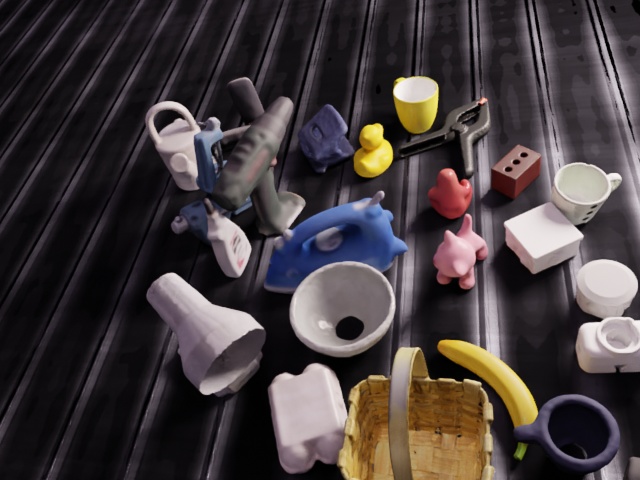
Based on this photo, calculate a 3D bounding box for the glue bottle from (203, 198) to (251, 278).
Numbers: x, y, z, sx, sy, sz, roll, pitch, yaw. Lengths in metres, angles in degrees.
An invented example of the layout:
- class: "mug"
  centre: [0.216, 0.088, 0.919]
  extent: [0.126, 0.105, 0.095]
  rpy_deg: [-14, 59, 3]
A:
- class: "glue bottle"
  centre: [-0.171, -0.011, 1.012]
  extent: [0.037, 0.173, 0.078]
  rpy_deg: [0, 52, 17]

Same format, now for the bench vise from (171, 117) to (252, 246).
- class: "bench vise"
  centre: [-0.194, -0.103, 1.064]
  extent: [0.121, 0.220, 0.207]
  rpy_deg: [10, 55, 24]

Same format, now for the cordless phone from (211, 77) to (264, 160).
- class: "cordless phone"
  centre: [-0.180, -0.257, 1.211]
  extent: [0.147, 0.185, 0.094]
  rpy_deg: [-18, 49, 2]

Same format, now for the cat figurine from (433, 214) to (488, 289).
- class: "cat figurine"
  centre: [0.220, 0.017, 0.910]
  extent: [0.067, 0.118, 0.128]
  rpy_deg: [13, 56, 26]

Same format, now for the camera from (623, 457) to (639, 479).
- class: "camera"
  centre: [0.421, 0.280, 0.643]
  extent: [0.136, 0.101, 0.143]
  rpy_deg: [15, 57, 27]

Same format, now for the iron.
- class: "iron"
  centre: [0.009, 0.003, 0.968]
  extent: [0.258, 0.142, 0.118]
  rpy_deg: [-20, 49, 0]

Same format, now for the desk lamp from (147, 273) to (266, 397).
- class: "desk lamp"
  centre: [-0.165, 0.149, 0.850]
  extent: [0.118, 0.214, 0.202]
  rpy_deg: [-43, 52, -19]

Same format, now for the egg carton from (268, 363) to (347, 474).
- class: "egg carton"
  centre: [-0.015, 0.252, 0.817]
  extent: [0.107, 0.069, 0.150]
  rpy_deg: [-19, 49, 1]

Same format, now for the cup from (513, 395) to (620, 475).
- class: "cup"
  centre: [0.299, 0.252, 0.707]
  extent: [0.117, 0.095, 0.091]
  rpy_deg: [-6, 50, 12]

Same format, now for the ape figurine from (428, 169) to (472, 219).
- class: "ape figurine"
  centre: [0.229, -0.089, 1.012]
  extent: [0.077, 0.092, 0.076]
  rpy_deg: [-2, 51, 15]

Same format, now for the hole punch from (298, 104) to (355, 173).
- class: "hole punch"
  centre: [0.007, -0.209, 1.179]
  extent: [0.101, 0.091, 0.108]
  rpy_deg: [-26, 49, -5]

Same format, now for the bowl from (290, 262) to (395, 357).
- class: "bowl"
  centre: [0.040, 0.120, 0.906]
  extent: [0.167, 0.075, 0.167]
  rpy_deg: [-8, 50, 10]

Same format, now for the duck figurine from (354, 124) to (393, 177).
- class: "duck figurine"
  centre: [0.100, -0.184, 1.133]
  extent: [0.077, 0.086, 0.105]
  rpy_deg: [13, 56, 26]

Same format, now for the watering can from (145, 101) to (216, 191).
- class: "watering can"
  centre: [-0.287, -0.200, 1.189]
  extent: [0.101, 0.194, 0.172]
  rpy_deg: [-35, 50, -13]

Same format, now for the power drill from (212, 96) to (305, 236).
- class: "power drill"
  centre: [-0.098, -0.119, 1.057]
  extent: [0.075, 0.209, 0.230]
  rpy_deg: [19, 59, 29]
